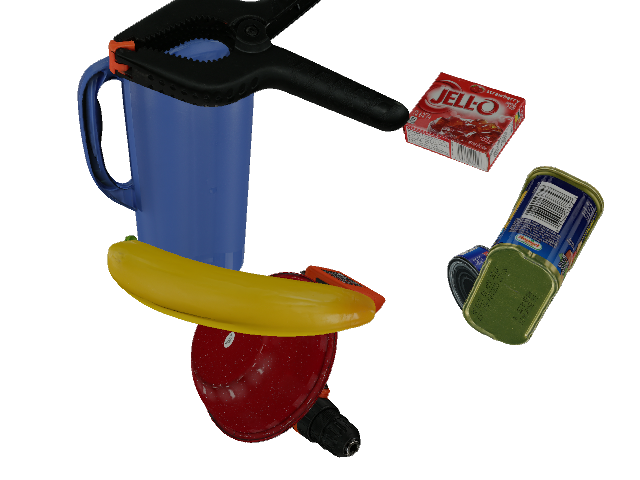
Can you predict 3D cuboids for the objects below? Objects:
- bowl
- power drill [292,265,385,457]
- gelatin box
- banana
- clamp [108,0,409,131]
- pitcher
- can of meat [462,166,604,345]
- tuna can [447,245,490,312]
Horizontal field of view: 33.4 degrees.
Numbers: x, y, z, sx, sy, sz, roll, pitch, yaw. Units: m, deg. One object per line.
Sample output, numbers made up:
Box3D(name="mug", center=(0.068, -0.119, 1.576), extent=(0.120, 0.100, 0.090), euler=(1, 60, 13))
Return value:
Box3D(name="bowl", center=(-0.064, 0.095, 0.950), extent=(0.162, 0.162, 0.055), euler=(0, -22, 42))
Box3D(name="power drill", center=(0.006, 0.136, 1.239), extent=(0.057, 0.188, 0.185), euler=(15, 11, -44))
Box3D(name="gelatin box", center=(0.130, -0.110, 0.969), extent=(0.089, 0.073, 0.030), euler=(24, -29, 26))
Box3D(name="banana", center=(-0.065, 0.027, 0.672), extent=(0.198, 0.037, 0.069), euler=(16, 33, 26))
Box3D(name="clamp", center=(-0.043, -0.133, 0.766), extent=(0.209, 0.164, 0.036), euler=(-13, -28, -16))
Box3D(name="pitcher", center=(-0.140, -0.079, 1.058), extent=(0.149, 0.243, 0.144), euler=(12, 27, 20))
Box3D(name="can of meat", center=(0.146, 0.013, 0.743), extent=(0.057, 0.083, 0.102), euler=(28, -37, 11))
Box3D(name="tuna can", center=(0.178, 0.051, 1.186), extent=(0.033, 0.086, 0.086), euler=(-24, 9, -20))
